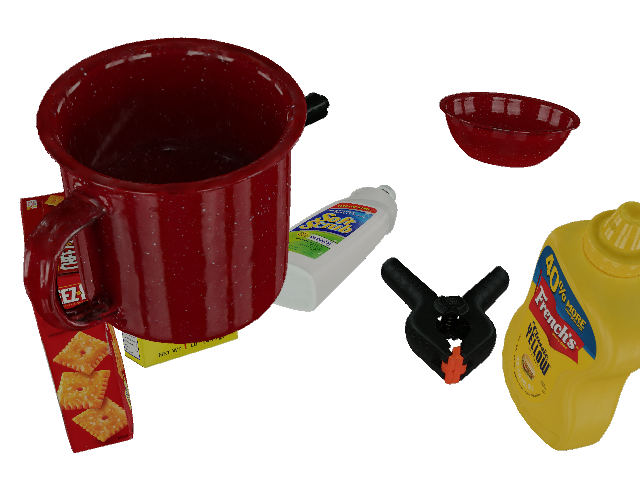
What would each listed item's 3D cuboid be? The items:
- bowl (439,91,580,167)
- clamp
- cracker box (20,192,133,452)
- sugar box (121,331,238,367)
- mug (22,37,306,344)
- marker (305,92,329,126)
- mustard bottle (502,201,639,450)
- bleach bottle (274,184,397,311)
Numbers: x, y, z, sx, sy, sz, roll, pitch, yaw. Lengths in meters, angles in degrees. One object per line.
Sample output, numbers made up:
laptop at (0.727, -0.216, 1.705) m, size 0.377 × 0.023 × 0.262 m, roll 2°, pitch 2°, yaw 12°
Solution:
bowl at (0.215, -0.125, 1.235) m, size 0.162 × 0.055 × 0.162 m, roll 4°, pitch 23°, yaw -2°
clamp at (0.124, 0.066, 0.956) m, size 0.120 × 0.039 × 0.171 m, roll -5°, pitch 33°, yaw -4°
cracker box at (-0.247, 0.080, 1.086) m, size 0.072 × 0.214 × 0.164 m, roll -12°, pitch 34°, yaw -12°
sugar box at (-0.125, 0.007, 0.884) m, size 0.093 × 0.176 × 0.048 m, roll -16°, pitch 21°, yaw -31°
mug at (-0.059, -0.010, 0.388) m, size 0.093 × 0.081 × 0.117 m, roll 26°, pitch 47°, yaw 24°
marker at (-0.044, -0.064, 0.689) m, size 0.121 × 0.020 × 0.020 m, roll -32°, pitch 14°, yaw -24°
mustard bottle at (0.164, 0.044, 0.654) m, size 0.058 × 0.096 × 0.192 m, roll -8°, pitch -37°, yaw -13°
bleach bottle at (0.017, -0.006, 1.330) m, size 0.103 × 0.068 × 0.250 m, roll 16°, pitch 36°, yaw 26°
